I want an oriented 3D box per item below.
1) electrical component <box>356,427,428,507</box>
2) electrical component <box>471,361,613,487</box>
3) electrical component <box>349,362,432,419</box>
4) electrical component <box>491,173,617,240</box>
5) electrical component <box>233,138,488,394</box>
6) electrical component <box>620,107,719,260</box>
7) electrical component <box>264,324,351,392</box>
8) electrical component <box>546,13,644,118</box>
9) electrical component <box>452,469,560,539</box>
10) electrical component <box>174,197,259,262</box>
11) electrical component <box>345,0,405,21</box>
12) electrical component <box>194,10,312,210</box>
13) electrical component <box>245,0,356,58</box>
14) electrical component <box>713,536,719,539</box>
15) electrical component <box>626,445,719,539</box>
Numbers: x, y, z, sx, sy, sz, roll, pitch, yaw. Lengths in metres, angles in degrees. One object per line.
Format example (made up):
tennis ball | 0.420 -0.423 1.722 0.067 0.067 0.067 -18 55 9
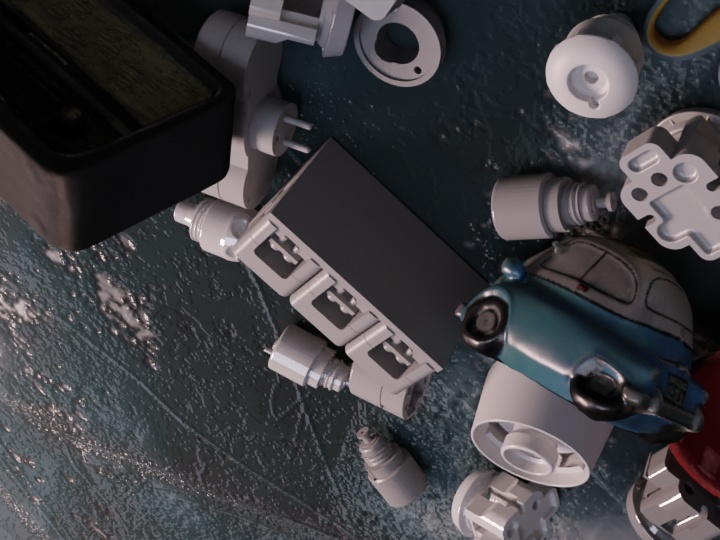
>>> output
electrical component | 0.024 0.163 0.898 0.040 0.040 0.078 -17 118 41
electrical component | 0.132 0.112 0.786 0.099 0.064 0.099 20 150 12
electrical component | 0.023 0.079 0.812 0.047 0.055 0.055 20 136 20
electrical component | 0.117 -0.039 0.655 0.078 0.040 0.040 -2 127 33
electrical component | 0.000 0.000 0.726 0.150 0.089 0.062 42 137 -9
electrical component | 0.182 -0.053 0.590 0.078 0.057 0.058 45 137 -12
electrical component | -0.036 0.074 0.854 0.078 0.040 0.040 27 138 7
electrical component | 0.128 -0.113 0.564 0.048 0.062 0.048 17 135 18
electrical component | 0.111 0.192 0.851 0.057 0.078 0.058 22 142 44
electrical component | -0.107 -0.034 0.795 0.062 0.043 0.043 21 136 16
electrical component | -0.022 -0.208 0.545 0.150 0.061 0.089 36 113 -2
electrical component | -0.065 -0.097 0.704 0.074 0.052 0.138 20 135 14
electrical component | -0.032 -0.155 0.620 0.057 0.078 0.058 13 106 -6
electrical component | 0.273 0.226 0.798 0.077 0.047 0.065 17 135 17
electrical component | 0.227 0.165 0.763 0.078 0.058 0.057 38 135 -5
